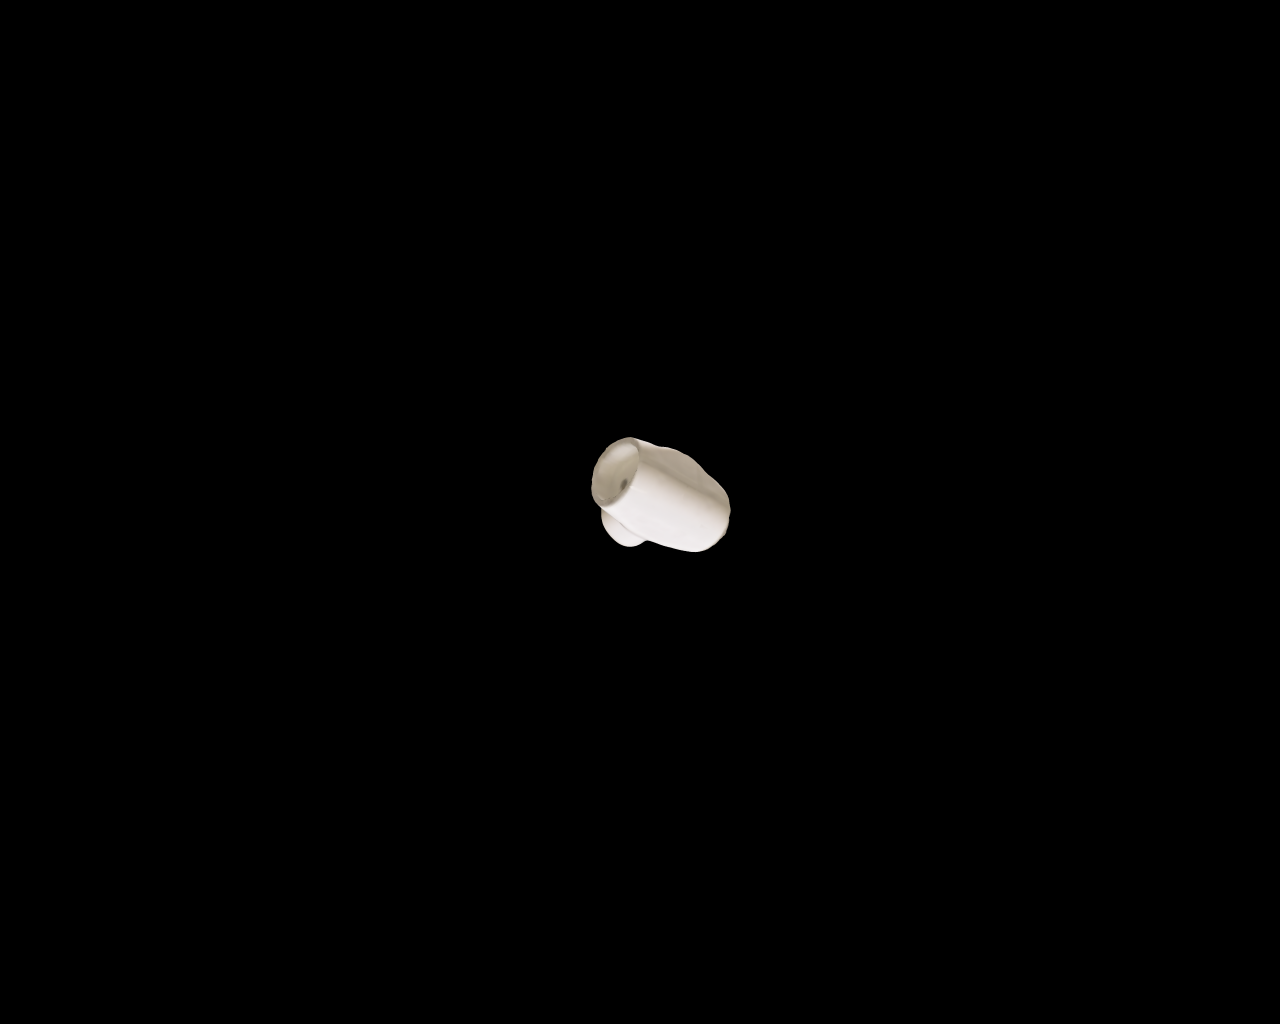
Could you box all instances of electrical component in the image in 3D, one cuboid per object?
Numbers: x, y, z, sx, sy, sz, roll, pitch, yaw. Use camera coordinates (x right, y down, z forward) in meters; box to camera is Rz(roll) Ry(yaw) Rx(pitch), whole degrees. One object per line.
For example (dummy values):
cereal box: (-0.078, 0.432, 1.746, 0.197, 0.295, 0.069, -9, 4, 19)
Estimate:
electrical component: (0.001, -0.003, 0.650, 0.077, 0.044, 0.079, 27, -41, -36)
